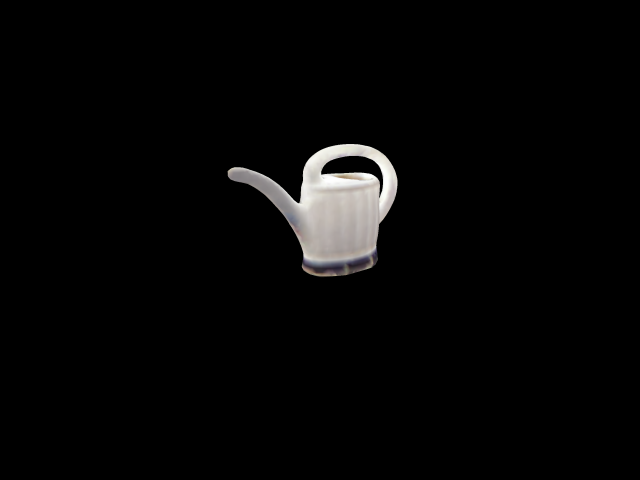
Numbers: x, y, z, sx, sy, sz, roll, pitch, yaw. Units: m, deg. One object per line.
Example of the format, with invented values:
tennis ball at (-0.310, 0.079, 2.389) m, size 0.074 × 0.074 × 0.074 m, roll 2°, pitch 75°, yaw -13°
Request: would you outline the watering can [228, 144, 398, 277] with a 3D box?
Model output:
watering can at (0.003, -0.043, 0.850) m, size 0.350 × 0.222 × 0.104 m, roll -12°, pitch 18°, yaw -38°
